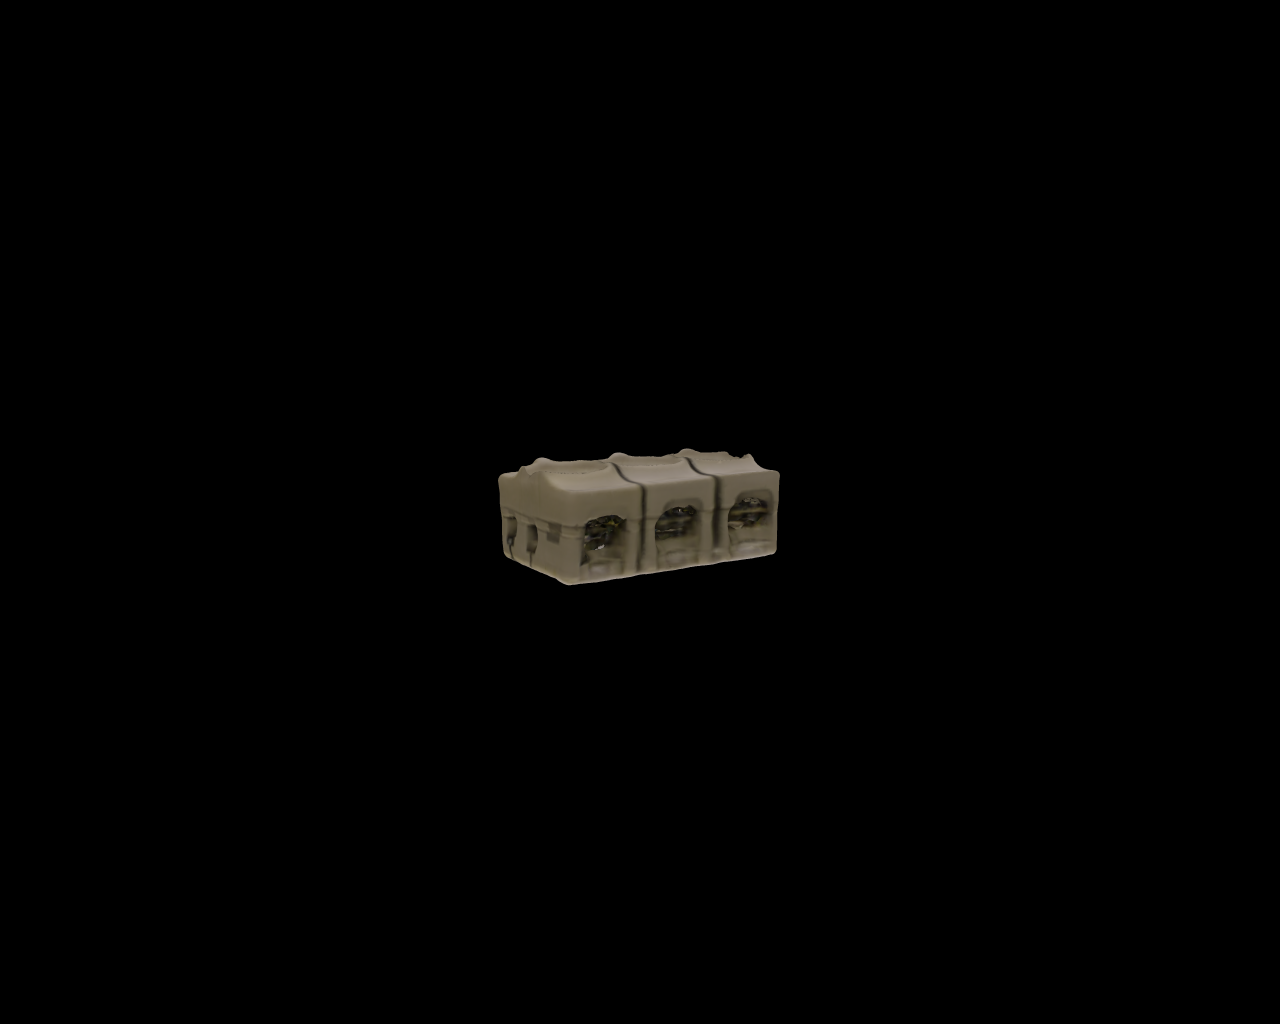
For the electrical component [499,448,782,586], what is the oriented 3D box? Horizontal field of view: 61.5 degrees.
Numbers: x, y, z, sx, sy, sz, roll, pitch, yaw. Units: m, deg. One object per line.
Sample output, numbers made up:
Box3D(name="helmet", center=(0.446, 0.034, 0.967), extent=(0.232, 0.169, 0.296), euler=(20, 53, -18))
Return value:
Box3D(name="electrical component", center=(0.001, -0.003, 0.650), extent=(0.150, 0.061, 0.089), euler=(-6, 11, -32))
